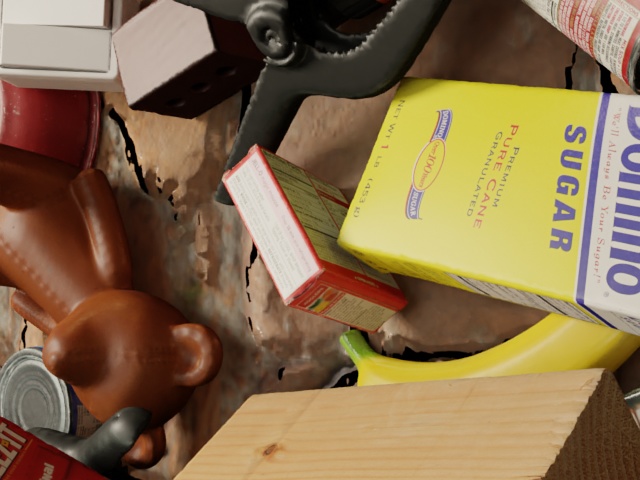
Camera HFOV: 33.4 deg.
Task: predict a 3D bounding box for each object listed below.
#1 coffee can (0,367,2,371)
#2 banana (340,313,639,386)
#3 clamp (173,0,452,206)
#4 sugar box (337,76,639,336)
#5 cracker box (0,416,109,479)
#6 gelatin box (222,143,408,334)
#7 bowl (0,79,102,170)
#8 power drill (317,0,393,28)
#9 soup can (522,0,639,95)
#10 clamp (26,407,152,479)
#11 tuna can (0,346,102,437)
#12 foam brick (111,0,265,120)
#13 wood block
[{"bbox_3d":[-0.291,0.138,0.734,0.103,0.140,0.103,-1,88,39],"label":"coffee can"},{"bbox_3d":[0.085,0.054,0.500,0.198,0.037,0.069,-21,76,37],"label":"banana"},{"bbox_3d":[-0.024,-0.112,0.522,0.210,0.036,0.164,-21,110,42],"label":"clamp"},{"bbox_3d":[0.096,-0.018,0.464,0.177,0.048,0.093,12,78,46],"label":"sugar box"},{"bbox_3d":[-0.136,0.214,0.584,0.213,0.072,0.164,33,114,-5],"label":"cracker box"},{"bbox_3d":[-0.004,0.001,0.541,0.030,0.073,0.089,-43,54,19],"label":"gelatin box"},{"bbox_3d":[-0.225,-0.084,0.743,0.162,0.055,0.162,-2,87,39],"label":"bowl"},{"bbox_3d":[-0.005,-0.201,0.514,0.185,0.057,0.187,-29,109,30],"label":"power drill"},{"bbox_3d":[0.122,-0.118,0.456,0.102,0.068,0.069,48,116,30],"label":"soup can"},{"bbox_3d":[-0.123,0.148,0.628,0.172,0.039,0.120,-13,118,44],"label":"clamp"},{"bbox_3d":[-0.181,0.113,0.714,0.086,0.033,0.086,-2,88,39],"label":"tuna can"},{"bbox_3d":[-0.075,-0.111,0.624,0.078,0.052,0.051,-25,73,36],"label":"foam brick"},{"bbox_3d":[0.037,0.123,0.475,0.207,0.090,0.090,-11,114,42],"label":"wood block"}]
